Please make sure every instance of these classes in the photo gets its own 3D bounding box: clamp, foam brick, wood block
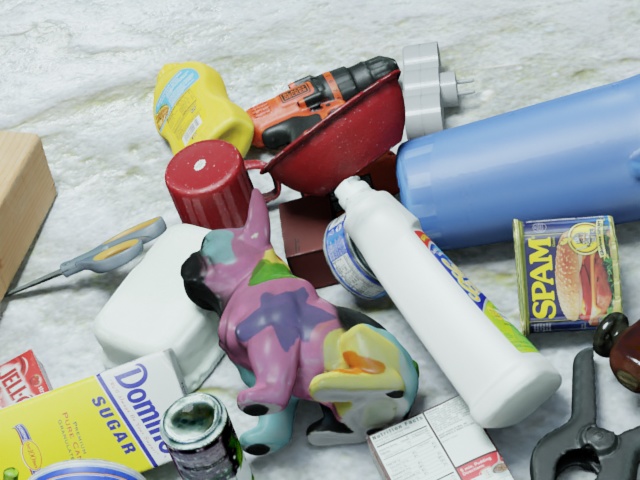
[{"bbox_3d":[0.226,0.161,0.822,0.120,0.039,0.171,13,51,33],"label":"clamp"},{"bbox_3d":[-0.007,0.001,1.032,0.053,0.051,0.078,-13,46,6],"label":"foam brick"},{"bbox_3d":[-0.357,-0.016,1.108,0.090,0.091,0.206,3,43,9],"label":"wood block"}]

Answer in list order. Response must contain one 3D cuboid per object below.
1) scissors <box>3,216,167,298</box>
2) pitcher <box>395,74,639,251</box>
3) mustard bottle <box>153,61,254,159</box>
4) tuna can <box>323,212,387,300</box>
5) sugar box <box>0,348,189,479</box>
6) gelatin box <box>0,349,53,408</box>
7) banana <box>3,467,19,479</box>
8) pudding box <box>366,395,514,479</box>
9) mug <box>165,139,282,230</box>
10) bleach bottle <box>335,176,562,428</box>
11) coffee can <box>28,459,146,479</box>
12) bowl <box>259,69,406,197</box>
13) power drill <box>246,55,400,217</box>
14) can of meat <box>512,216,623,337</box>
[{"bbox_3d":[-0.244,0.030,1.057,0.202,0.016,0.096,-26,16,5],"label":"scissors"},{"bbox_3d":[0.198,-0.065,0.991,0.243,0.149,0.145,-12,61,10],"label":"pitcher"},{"bbox_3d":[-0.142,-0.145,1.191,0.096,0.058,0.192,-53,42,19],"label":"mustard bottle"},{"bbox_3d":[0.046,0.010,0.982,0.034,0.086,0.086,-34,31,42],"label":"tuna can"},{"bbox_3d":[-0.196,0.165,0.912,0.176,0.048,0.093,-21,88,1],"label":"sugar box"},{"bbox_3d":[-0.284,0.153,0.991,0.073,0.030,0.089,-28,47,-10],"label":"gelatin box"},{"bbox_3d":[-0.255,0.284,0.836,0.037,0.070,0.198,-1,59,-12],"label":"banana"},{"bbox_3d":[0.099,0.186,0.838,0.090,0.039,0.113,-24,44,-5],"label":"pudding box"},{"bbox_3d":[-0.097,-0.050,1.086,0.117,0.081,0.093,-12,46,6],"label":"mug"},{"bbox_3d":[0.091,0.040,0.889,0.068,0.102,0.251,-45,64,14],"label":"bleach bottle"},{"bbox_3d":[-0.181,0.254,0.815,0.103,0.103,0.140,-12,46,5],"label":"coffee can"},{"bbox_3d":[0.024,-0.088,0.985,0.162,0.162,0.055,-36,92,-17],"label":"bowl"},{"bbox_3d":[0.023,-0.111,1.125,0.184,0.057,0.188,-25,43,-1],"label":"power drill"},{"bbox_3d":[0.211,0.030,0.912,0.084,0.057,0.102,-4,88,9],"label":"can of meat"}]
